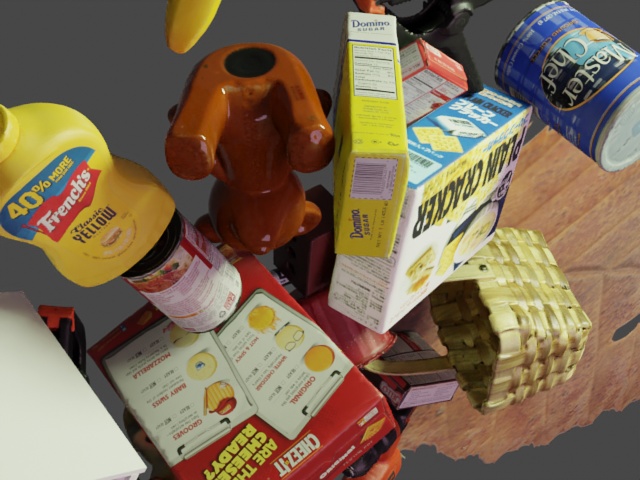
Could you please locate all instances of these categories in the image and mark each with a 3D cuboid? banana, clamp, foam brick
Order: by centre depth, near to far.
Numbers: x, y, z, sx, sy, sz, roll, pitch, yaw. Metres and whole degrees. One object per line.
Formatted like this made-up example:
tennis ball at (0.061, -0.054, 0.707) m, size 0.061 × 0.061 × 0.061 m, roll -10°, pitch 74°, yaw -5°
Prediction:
banana at (-0.085, -0.201, 0.660) m, size 0.069 × 0.037 × 0.198 m, roll -20°, pitch 143°, yaw -5°
clamp at (-0.204, 0.130, 0.848) m, size 0.039 × 0.120 × 0.171 m, roll -3°, pitch 133°, yaw -3°
clamp at (0.114, -0.197, 0.877) m, size 0.209 × 0.036 × 0.165 m, roll 2°, pitch 134°, yaw -46°
foam brick at (-0.006, 0.001, 0.962) m, size 0.051 × 0.053 × 0.078 m, roll -27°, pitch 144°, yaw -26°

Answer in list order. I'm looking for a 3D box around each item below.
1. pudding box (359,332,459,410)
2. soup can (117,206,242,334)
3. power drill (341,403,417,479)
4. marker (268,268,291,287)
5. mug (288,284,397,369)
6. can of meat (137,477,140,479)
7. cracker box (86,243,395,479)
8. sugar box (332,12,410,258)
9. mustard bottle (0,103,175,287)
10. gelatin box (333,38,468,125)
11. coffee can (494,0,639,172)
pudding box at (0.098, 0.147, 1.213) m, size 0.113 × 0.090 × 0.039 m, roll 0°, pitch 127°, yaw -49°
soup can at (-0.113, 0.023, 0.842) m, size 0.068 × 0.069 × 0.102 m, roll -43°, pitch 141°, yaw -2°
power drill at (0.066, 0.254, 1.290) m, size 0.184 × 0.057 × 0.188 m, roll -46°, pitch 159°, yaw -40°
marker at (-0.007, 0.024, 1.020) m, size 0.120 × 0.020 × 0.020 m, roll -21°, pitch 141°, yaw -33°
mug at (0.025, 0.072, 1.021) m, size 0.117 × 0.081 × 0.093 m, roll -27°, pitch -172°, yaw 0°
can of meat at (-0.209, 0.249, 0.993) m, size 0.101 × 0.084 × 0.057 m, roll -11°, pitch 135°, yaw -42°
cracker box at (-0.068, 0.122, 0.880) m, size 0.164 × 0.214 × 0.072 m, roll -39°, pitch 146°, yaw -9°
sugar box at (0.033, -0.080, 0.771) m, size 0.048 × 0.176 × 0.093 m, roll 3°, pitch 131°, yaw -6°
mustard bottle at (-0.180, -0.039, 0.716) m, size 0.096 × 0.058 × 0.191 m, roll -41°, pitch 148°, yaw 2°
gelatin box at (0.068, -0.127, 0.889) m, size 0.089 × 0.030 × 0.073 m, roll -28°, pitch 157°, yaw 28°
coffee can at (0.248, -0.144, 0.995) m, size 0.102 × 0.140 × 0.103 m, roll -29°, pitch 145°, yaw -23°
